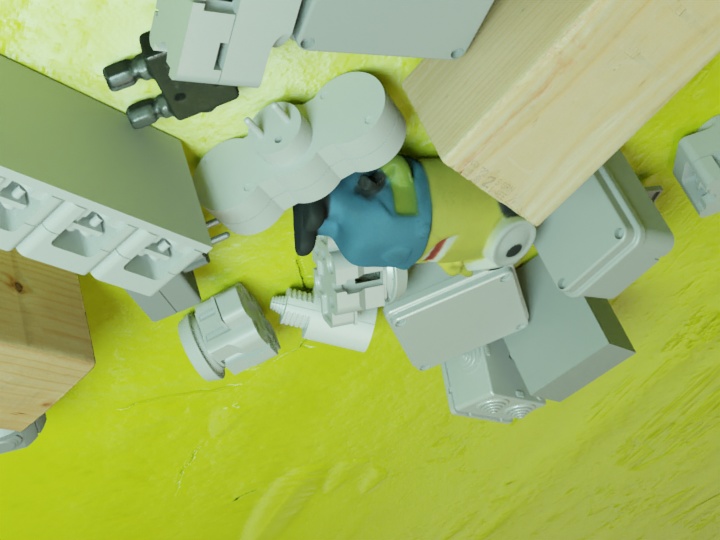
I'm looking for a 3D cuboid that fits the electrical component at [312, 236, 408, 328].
[{"bbox_3d":[0.000,0.000,0.808,0.057,0.058,0.078,-11,114,-18],"label":"electrical component"}]

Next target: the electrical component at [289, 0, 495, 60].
[{"bbox_3d":[0.015,-0.161,0.582,0.113,0.057,0.078,-2,143,-27],"label":"electrical component"}]

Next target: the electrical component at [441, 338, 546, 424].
[{"bbox_3d":[0.119,0.086,0.974,0.048,0.099,0.100,-29,149,36],"label":"electrical component"}]

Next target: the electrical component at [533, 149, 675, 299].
[{"bbox_3d":[0.166,-0.042,0.794,0.057,0.113,0.078,6,139,-41],"label":"electrical component"}]

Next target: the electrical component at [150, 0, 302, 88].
[{"bbox_3d":[-0.066,-0.144,0.548,0.056,0.050,0.089,0,126,-30],"label":"electrical component"}]

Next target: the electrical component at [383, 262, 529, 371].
[{"bbox_3d":[0.076,0.022,0.891,0.109,0.056,0.108,-23,148,4],"label":"electrical component"}]

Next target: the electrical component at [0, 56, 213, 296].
[{"bbox_3d":[-0.168,-0.049,0.611,0.062,0.089,0.150,-38,144,24],"label":"electrical component"}]

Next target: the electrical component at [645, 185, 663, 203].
[{"bbox_3d":[0.208,-0.040,0.868,0.081,0.063,0.042,-7,144,-21],"label":"electrical component"}]

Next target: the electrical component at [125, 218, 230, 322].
[{"bbox_3d":[-0.126,-0.015,0.728,0.076,0.047,0.083,-22,148,2],"label":"electrical component"}]

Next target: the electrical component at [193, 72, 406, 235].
[{"bbox_3d":[-0.046,-0.080,0.672,0.138,0.052,0.073,-28,147,11],"label":"electrical component"}]

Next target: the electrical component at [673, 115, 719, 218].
[{"bbox_3d":[0.301,-0.089,0.855,0.089,0.055,0.050,-19,148,-4],"label":"electrical component"}]

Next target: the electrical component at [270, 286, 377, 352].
[{"bbox_3d":[-0.031,0.035,0.849,0.081,0.043,0.043,14,139,-8],"label":"electrical component"}]

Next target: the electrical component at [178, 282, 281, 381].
[{"bbox_3d":[-0.103,0.050,0.830,0.057,0.058,0.078,-27,148,4],"label":"electrical component"}]

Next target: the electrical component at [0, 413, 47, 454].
[{"bbox_3d":[-0.267,0.093,0.779,0.080,0.080,0.051,-12,152,-15],"label":"electrical component"}]
